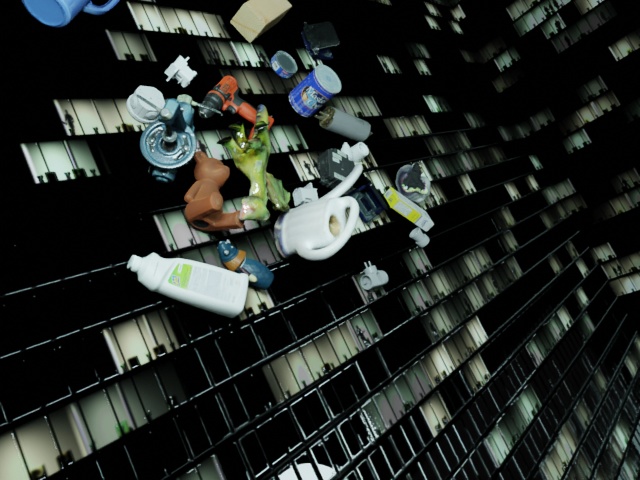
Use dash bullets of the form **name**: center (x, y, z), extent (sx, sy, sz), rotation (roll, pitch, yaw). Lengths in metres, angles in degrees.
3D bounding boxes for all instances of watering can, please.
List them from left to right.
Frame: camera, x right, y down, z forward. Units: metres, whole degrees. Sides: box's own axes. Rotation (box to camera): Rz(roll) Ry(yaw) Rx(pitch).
- **watering can**: center (0.004, -0.067, 1.338), extent (0.102, 0.223, 0.356), rotation (59, 31, -33)

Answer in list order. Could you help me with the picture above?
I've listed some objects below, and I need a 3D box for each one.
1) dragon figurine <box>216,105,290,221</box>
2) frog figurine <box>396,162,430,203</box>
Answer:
- **dragon figurine**: center (-0.140, -0.180, 1.295), extent (0.419, 0.121, 0.238), rotation (-74, 145, -58)
- **frog figurine**: center (0.332, -0.196, 1.836), extent (0.138, 0.122, 0.159), rotation (55, 4, 10)
